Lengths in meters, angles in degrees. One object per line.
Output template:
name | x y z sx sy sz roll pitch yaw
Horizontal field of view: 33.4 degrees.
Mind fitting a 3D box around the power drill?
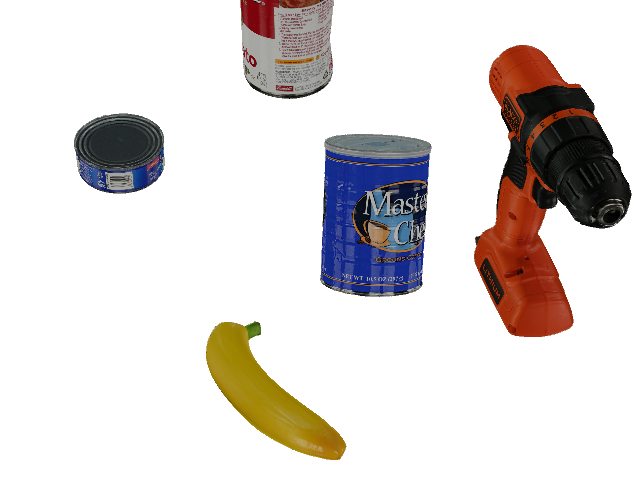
power drill | 0.161 -0.021 0.764 0.057 0.188 0.184 -5 40 -8

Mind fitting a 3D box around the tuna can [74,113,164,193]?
tuna can | -0.194 -0.084 1.035 0.086 0.034 0.086 2 44 -2

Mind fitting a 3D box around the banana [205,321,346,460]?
banana | -0.048 0.111 0.848 0.069 0.037 0.198 -7 29 -22

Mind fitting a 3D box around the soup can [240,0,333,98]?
soup can | -0.022 -0.160 0.752 0.068 0.102 0.068 1 44 -1

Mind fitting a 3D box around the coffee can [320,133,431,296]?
coffee can | 0.053 -0.027 1.041 0.103 0.140 0.103 2 15 -1
